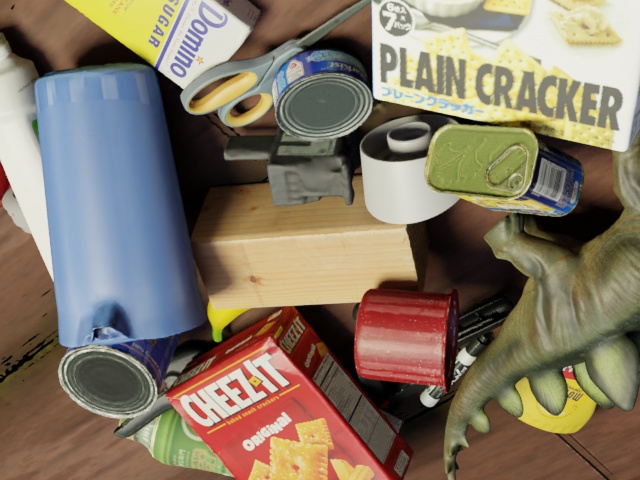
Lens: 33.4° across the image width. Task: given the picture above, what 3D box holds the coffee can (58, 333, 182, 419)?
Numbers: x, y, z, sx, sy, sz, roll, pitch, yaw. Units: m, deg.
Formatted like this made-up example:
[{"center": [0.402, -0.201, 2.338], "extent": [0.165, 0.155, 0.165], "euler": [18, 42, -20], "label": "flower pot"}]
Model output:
[{"center": [-0.198, 0.098, 1.104], "extent": [0.103, 0.140, 0.103], "euler": [6, 130, 7], "label": "coffee can"}]

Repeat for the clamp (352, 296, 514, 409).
[{"center": [0.082, 0.115, 1.094], "extent": [0.164, 0.036, 0.210], "euler": [5, 145, -21], "label": "clamp"}]

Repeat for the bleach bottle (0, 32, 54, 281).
[{"center": [-0.259, -0.078, 1.015], "extent": [0.068, 0.102, 0.251], "euler": [-10, 118, 17], "label": "bleach bottle"}]

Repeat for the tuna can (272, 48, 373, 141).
[{"center": [0.002, -0.126, 0.927], "extent": [0.086, 0.034, 0.086], "euler": [-7, 145, -5], "label": "tuna can"}]

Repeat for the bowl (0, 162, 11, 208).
[{"center": [-0.387, -0.073, 1.063], "extent": [0.162, 0.055, 0.162], "euler": [6, 129, 7], "label": "bowl"}]

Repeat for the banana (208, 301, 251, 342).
[{"center": [-0.044, 0.054, 1.104], "extent": [0.198, 0.037, 0.069], "euler": [-17, 138, 25], "label": "banana"}]

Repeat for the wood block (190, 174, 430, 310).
[{"center": [-0.007, 0.001, 1.016], "extent": [0.206, 0.090, 0.091], "euler": [-4, 129, 15], "label": "wood block"}]

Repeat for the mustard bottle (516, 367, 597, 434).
[{"center": [0.264, 0.114, 1.068], "extent": [0.096, 0.058, 0.192], "euler": [23, 129, -7], "label": "mustard bottle"}]

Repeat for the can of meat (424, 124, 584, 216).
[{"center": [0.151, -0.054, 0.864], "extent": [0.102, 0.057, 0.083], "euler": [9, 175, 43], "label": "can of meat"}]

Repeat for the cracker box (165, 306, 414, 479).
[{"center": [-0.033, 0.195, 1.121], "extent": [0.164, 0.072, 0.213], "euler": [-32, 104, 31], "label": "cracker box"}]

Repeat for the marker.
[{"center": [0.145, 0.138, 1.139], "extent": [0.020, 0.020, 0.121], "euler": [26, 129, -9], "label": "marker"}]

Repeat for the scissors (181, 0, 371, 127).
[{"center": [-0.024, -0.153, 0.935], "extent": [0.202, 0.016, 0.096], "euler": [-24, 155, 6], "label": "scissors"}]

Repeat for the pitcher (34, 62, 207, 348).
[{"center": [-0.182, -0.032, 0.962], "extent": [0.149, 0.144, 0.243], "euler": [1, 100, 54], "label": "pitcher"}]

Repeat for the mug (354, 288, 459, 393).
[{"center": [0.080, 0.091, 0.962], "extent": [0.081, 0.093, 0.117], "euler": [4, 157, 14], "label": "mug"}]

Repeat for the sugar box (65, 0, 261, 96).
[{"center": [-0.147, -0.210, 0.903], "extent": [0.176, 0.048, 0.093], "euler": [37, 127, -16], "label": "sugar box"}]

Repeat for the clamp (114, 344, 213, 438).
[{"center": [-0.168, 0.149, 1.195], "extent": [0.171, 0.039, 0.120], "euler": [-16, 108, 6], "label": "clamp"}]

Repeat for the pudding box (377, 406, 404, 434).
[{"center": [0.024, 0.206, 1.198], "extent": [0.113, 0.039, 0.090], "euler": [27, 143, -12], "label": "pudding box"}]
